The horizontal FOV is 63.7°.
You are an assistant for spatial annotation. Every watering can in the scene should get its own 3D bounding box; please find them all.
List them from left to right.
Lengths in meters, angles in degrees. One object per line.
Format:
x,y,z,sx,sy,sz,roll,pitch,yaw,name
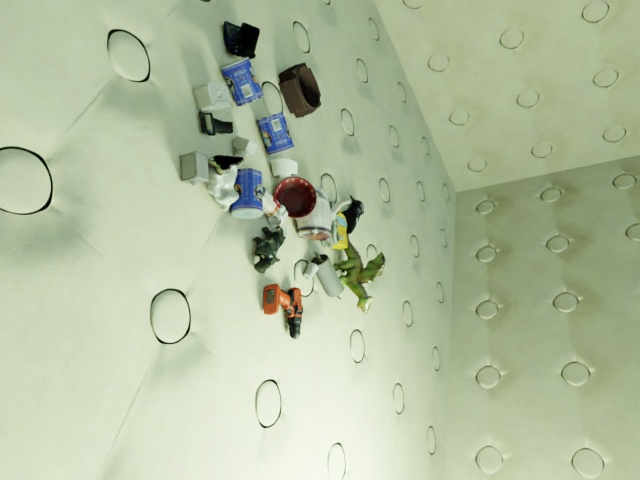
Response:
0.006,-0.103,2.053,0.346,0.103,0.227,10,69,-40,watering can

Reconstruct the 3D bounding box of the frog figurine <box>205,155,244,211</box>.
-0.303,-0.176,1.584,0.141,0.123,0.156,-75,180,-53,frog figurine

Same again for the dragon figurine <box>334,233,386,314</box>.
0.176,0.114,2.183,0.120,0.241,0.419,37,50,-46,dragon figurine
